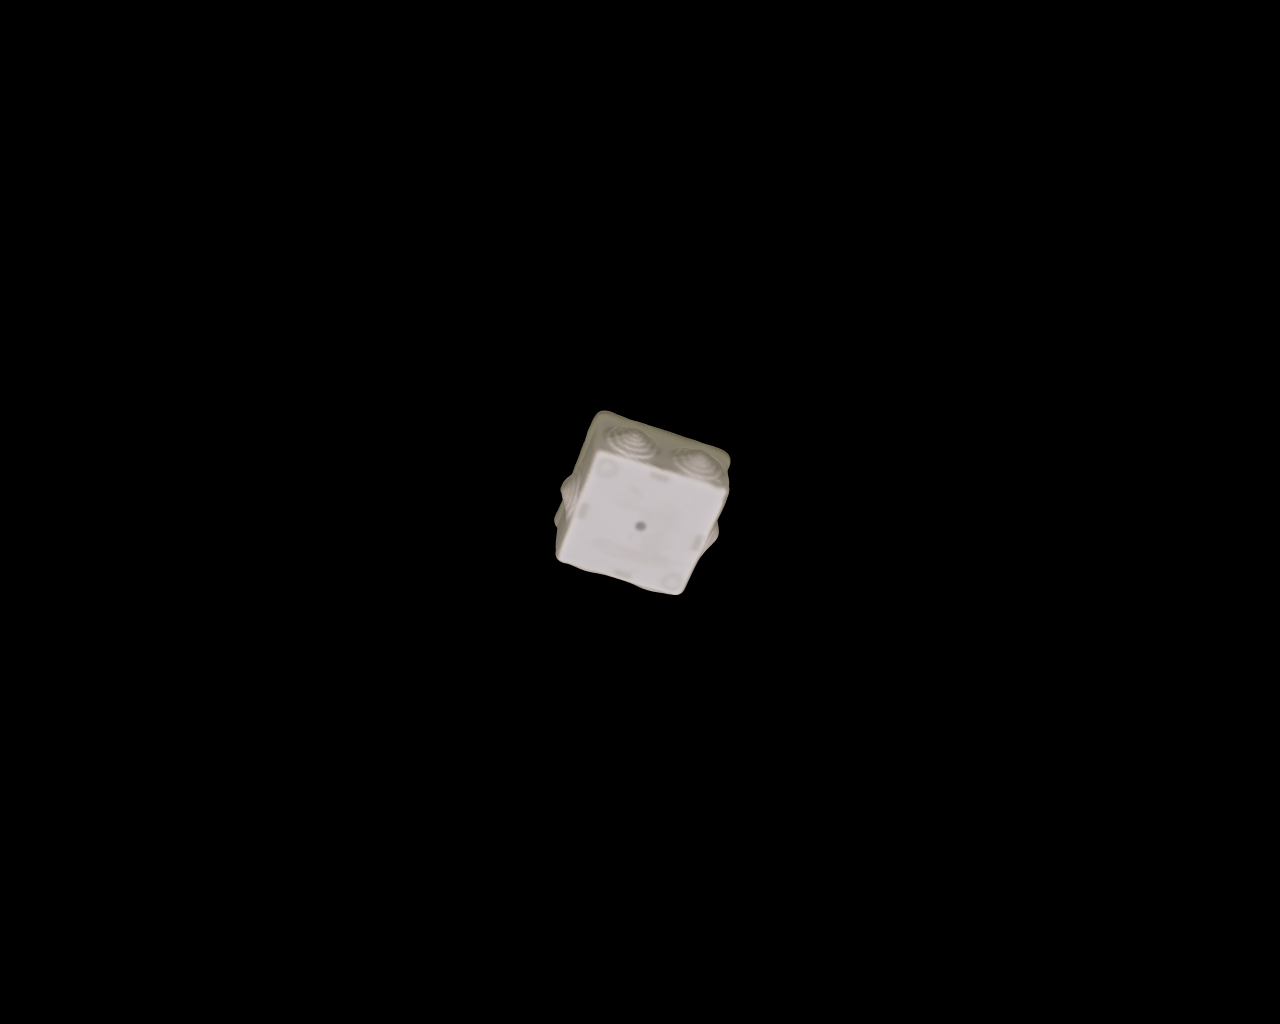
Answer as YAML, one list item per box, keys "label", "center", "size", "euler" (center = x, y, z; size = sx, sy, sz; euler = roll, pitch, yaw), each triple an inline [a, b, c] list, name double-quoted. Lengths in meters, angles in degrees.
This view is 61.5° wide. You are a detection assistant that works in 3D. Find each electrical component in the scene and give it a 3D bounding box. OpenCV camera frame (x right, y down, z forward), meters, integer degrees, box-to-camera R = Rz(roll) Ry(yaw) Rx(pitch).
- label: "electrical component"
  center: [0.001, -0.003, 0.650]
  size: [0.100, 0.099, 0.048]
  euler: [18, 29, -10]
